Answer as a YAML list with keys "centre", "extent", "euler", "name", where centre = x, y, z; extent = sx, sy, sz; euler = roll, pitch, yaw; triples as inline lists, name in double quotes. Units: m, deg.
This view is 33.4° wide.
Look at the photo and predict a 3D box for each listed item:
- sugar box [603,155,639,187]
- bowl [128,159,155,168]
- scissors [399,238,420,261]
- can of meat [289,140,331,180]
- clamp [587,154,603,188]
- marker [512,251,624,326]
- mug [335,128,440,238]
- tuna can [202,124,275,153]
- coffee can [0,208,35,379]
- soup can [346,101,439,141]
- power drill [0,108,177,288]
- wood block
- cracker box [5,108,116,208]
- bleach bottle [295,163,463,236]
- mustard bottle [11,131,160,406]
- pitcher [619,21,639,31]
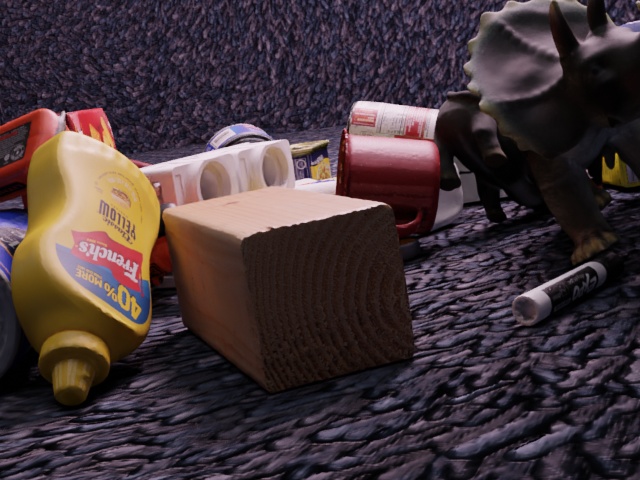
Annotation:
- centre: [0.335, -0.088, 1.141]
  extent: [0.093, 0.048, 0.176]
  euler: [-9, 5, -3]
  name: "sugar box"
- centre: [-0.156, -0.032, 1.120]
  extent: [0.162, 0.055, 0.162]
  euler: [21, 10, -4]
  name: "bowl"
- centre: [0.019, 0.022, 0.855]
  extent: [0.096, 0.016, 0.201]
  euler: [-6, 10, 20]
  name: "scissors"
- centre: [-0.020, -0.067, 1.229]
  extent: [0.057, 0.084, 0.102]
  euler: [-6, 9, 17]
  name: "can of meat"
- centre: [0.219, -0.102, 1.072]
  extent: [0.120, 0.171, 0.039]
  euler: [-19, 39, 34]
  name: "clamp"
- centre: [0.157, 0.028, 0.665]
  extent: [0.020, 0.020, 0.120]
  euler: [-1, 12, 41]
  name: "marker"
- centre: [0.057, -0.040, 0.909]
  extent: [0.081, 0.093, 0.117]
  euler: [3, 34, -3]
  name: "mug"
- centre: [-0.078, -0.074, 1.098]
  extent: [0.086, 0.086, 0.034]
  euler: [-12, 25, -20]
  name: "tuna can"
- centre: [-0.226, 0.038, 0.715]
  extent: [0.103, 0.103, 0.140]
  euler: [-8, 9, 6]
  name: "coffee can"
- centre: [0.082, -0.104, 1.091]
  extent: [0.102, 0.068, 0.068]
  euler: [8, 13, 13]
  name: "soup can"
- centre: [-0.199, -0.016, 0.842]
  extent: [0.185, 0.057, 0.187]
  euler: [-20, -37, 26]
  name: "power drill"
- centre: [-0.028, 0.021, 0.670]
  extent: [0.090, 0.090, 0.206]
  euler: [-13, 10, -18]
  name: "wood block"
- centre: [-0.255, -0.053, 1.121]
  extent: [0.072, 0.164, 0.214]
  euler: [-11, 9, -1]
  name: "cracker box"
- centre: [0.018, -0.037, 1.086]
  extent: [0.251, 0.068, 0.102]
  euler: [-3, 10, 45]
  name: "bleach bottle"
- centre: [-0.147, 0.022, 0.670]
  extent: [0.058, 0.096, 0.191]
  euler: [-29, 40, 23]
  name: "mustard bottle"
- centre: [0.317, -0.134, 0.919]
  extent: [0.145, 0.149, 0.243]
  euler: [-29, 4, -5]
  name: "pitcher"
